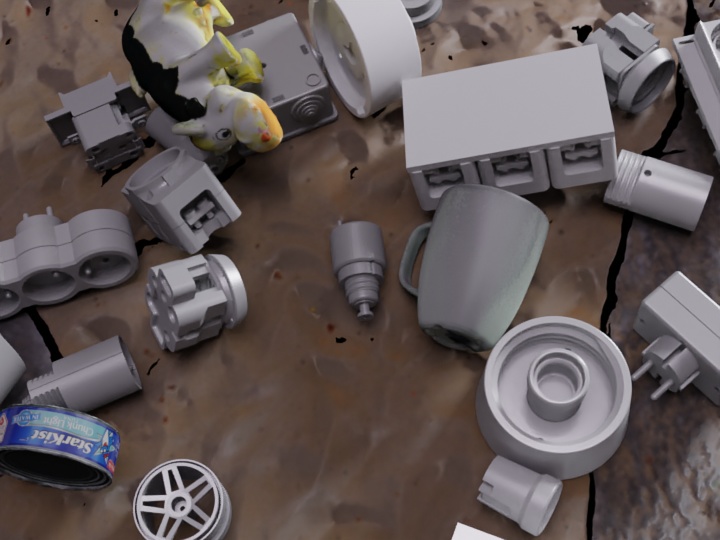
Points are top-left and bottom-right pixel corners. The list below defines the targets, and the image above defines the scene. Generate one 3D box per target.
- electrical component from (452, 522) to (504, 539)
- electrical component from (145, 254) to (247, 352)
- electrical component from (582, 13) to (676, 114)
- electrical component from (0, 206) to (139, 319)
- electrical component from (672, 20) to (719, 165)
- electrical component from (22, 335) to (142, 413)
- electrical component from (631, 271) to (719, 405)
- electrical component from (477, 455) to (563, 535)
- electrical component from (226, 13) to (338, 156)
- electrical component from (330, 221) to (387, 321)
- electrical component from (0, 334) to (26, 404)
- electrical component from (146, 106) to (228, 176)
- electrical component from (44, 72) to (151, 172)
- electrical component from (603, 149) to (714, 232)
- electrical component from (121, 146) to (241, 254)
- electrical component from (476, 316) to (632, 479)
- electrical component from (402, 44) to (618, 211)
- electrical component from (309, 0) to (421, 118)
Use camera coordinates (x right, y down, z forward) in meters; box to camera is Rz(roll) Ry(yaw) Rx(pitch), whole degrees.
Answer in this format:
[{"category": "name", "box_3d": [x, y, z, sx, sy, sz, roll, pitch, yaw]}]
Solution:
[{"category": "electrical component", "box_3d": [0.131, 0.244, 0.660, 0.186, 0.060, 0.105, 18, 67, 13]}, {"category": "electrical component", "box_3d": [-0.120, 0.021, 0.788, 0.057, 0.078, 0.058, -18, 62, -28]}, {"category": "electrical component", "box_3d": [0.212, -0.162, 0.856, 0.078, 0.058, 0.057, -39, 64, -13]}, {"category": "electrical component", "box_3d": [-0.244, -0.017, 0.827, 0.138, 0.052, 0.073, -17, 58, -4]}, {"category": "electrical component", "box_3d": [0.296, -0.129, 0.829, 0.079, 0.063, 0.121, -12, 63, -1]}, {"category": "electrical component", "box_3d": [-0.205, 0.082, 0.779, 0.081, 0.043, 0.043, -23, 64, -6]}, {"category": "electrical component", "box_3d": [0.223, 0.059, 0.751, 0.076, 0.047, 0.083, -39, 67, -13]}, {"category": "electrical component", "box_3d": [0.107, 0.150, 0.721, 0.046, 0.040, 0.040, 24, 68, 22]}, {"category": "electrical component", "box_3d": [-0.076, -0.154, 0.882, 0.100, 0.048, 0.099, -23, 64, -6]}, {"category": "electrical component", "box_3d": [0.000, 0.000, 0.804, 0.040, 0.040, 0.078, -7, 64, 1]}, {"category": "electrical component", "box_3d": [-0.291, 0.062, 0.770, 0.099, 0.099, 0.064, 30, 64, 18]}, {"category": "electrical component", "box_3d": [-0.137, -0.102, 0.867, 0.044, 0.044, 0.065, -36, 71, -13]}, {"category": "electrical component", "box_3d": [-0.210, -0.119, 0.880, 0.081, 0.042, 0.063, -24, 66, -6]}, {"category": "electrical component", "box_3d": [0.220, -0.062, 0.814, 0.081, 0.043, 0.043, 20, 67, 14]}, {"category": "electrical component", "box_3d": [-0.138, -0.055, 0.809, 0.050, 0.055, 0.089, -42, 27, -15]}, {"category": "electrical component", "box_3d": [0.134, 0.083, 0.740, 0.108, 0.060, 0.108, -2, 64, 4]}, {"category": "electrical component", "box_3d": [0.113, -0.104, 0.814, 0.150, 0.061, 0.089, -9, 55, 11]}, {"category": "electrical component", "box_3d": [0.010, -0.182, 0.859, 0.060, 0.108, 0.108, -24, 64, -14]}]
